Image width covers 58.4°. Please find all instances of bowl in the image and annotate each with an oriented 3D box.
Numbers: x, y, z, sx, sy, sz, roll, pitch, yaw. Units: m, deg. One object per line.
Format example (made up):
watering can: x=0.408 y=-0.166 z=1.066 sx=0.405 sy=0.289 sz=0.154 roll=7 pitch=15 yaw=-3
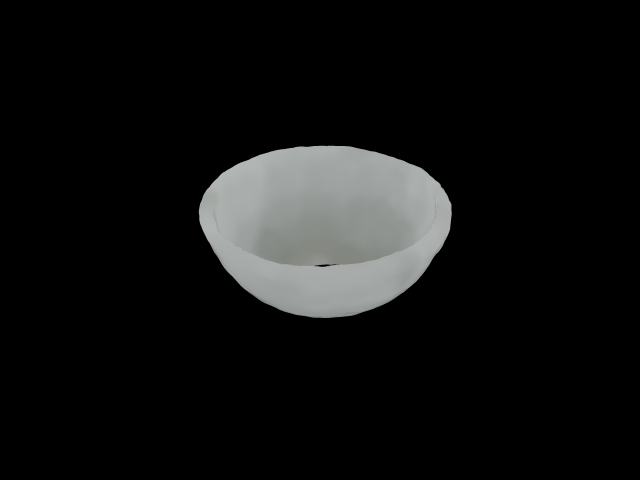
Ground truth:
bowl: x=0.004 y=0.001 z=0.400 sx=0.167 sy=0.075 sz=0.167 roll=0 pitch=35 yaw=0
